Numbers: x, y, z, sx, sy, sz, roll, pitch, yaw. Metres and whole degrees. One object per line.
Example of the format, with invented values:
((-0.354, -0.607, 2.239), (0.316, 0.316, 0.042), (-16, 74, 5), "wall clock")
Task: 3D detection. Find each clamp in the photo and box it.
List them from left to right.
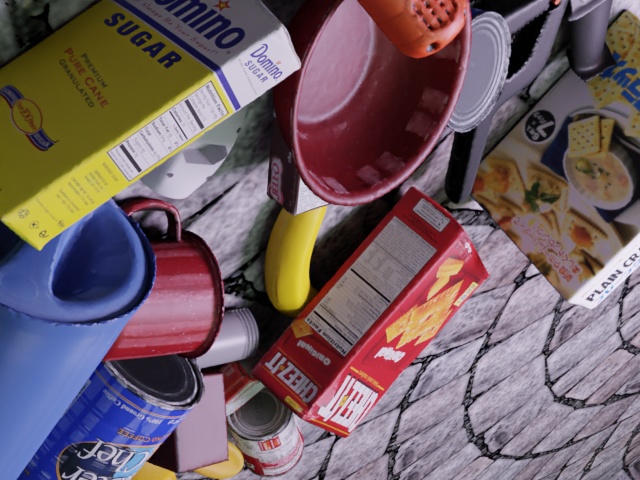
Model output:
((0.112, -0.121, 0.830), (0.164, 0.036, 0.210), (7, 126, -44), "clamp")

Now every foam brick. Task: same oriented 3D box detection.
((-0.113, 0.146, 0.883), (0.051, 0.053, 0.078), (-7, 97, -40), "foam brick")

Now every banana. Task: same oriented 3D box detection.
((-0.018, 0.015, 0.887), (0.069, 0.037, 0.198), (-46, 157, -23), "banana")

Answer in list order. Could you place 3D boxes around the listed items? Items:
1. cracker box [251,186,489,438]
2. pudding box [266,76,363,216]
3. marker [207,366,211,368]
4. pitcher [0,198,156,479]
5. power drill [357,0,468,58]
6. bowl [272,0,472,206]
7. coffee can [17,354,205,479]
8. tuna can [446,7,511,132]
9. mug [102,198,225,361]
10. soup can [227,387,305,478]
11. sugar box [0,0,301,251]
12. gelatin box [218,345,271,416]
((0.053, 0.073, 0.962), (0.213, 0.072, 0.164), (-49, 158, -2), "cracker box")
((0.012, -0.080, 0.748), (0.089, 0.039, 0.113), (-18, 131, -34), "pudding box")
((-0.110, 0.108, 0.928), (0.121, 0.020, 0.020), (-27, 150, -19), "marker")
((-0.214, 0.077, 0.652), (0.149, 0.145, 0.243), (15, 128, -28), "pitcher")
((0.055, -0.218, 0.552), (0.187, 0.057, 0.184), (-45, 114, -5), "power drill")
((0.023, -0.105, 0.657), (0.161, 0.055, 0.162), (-30, 135, -35), "bowl")
((-0.170, 0.136, 0.813), (0.140, 0.103, 0.102), (-49, 150, 19), "coffee can")
((0.097, -0.121, 0.750), (0.085, 0.034, 0.086), (-31, 133, -40), "tuna can")
((-0.124, 0.029, 0.739), (0.081, 0.093, 0.117), (-2, 105, -41), "mug")
((-0.054, 0.186, 1.055), (0.068, 0.068, 0.102), (-31, 150, -13), "soup can")
((-0.108, -0.082, 0.577), (0.176, 0.093, 0.048), (-37, 150, -3), "sugar box")
((-0.079, 0.131, 0.961), (0.073, 0.030, 0.089), (-42, 168, 16), "gelatin box")
